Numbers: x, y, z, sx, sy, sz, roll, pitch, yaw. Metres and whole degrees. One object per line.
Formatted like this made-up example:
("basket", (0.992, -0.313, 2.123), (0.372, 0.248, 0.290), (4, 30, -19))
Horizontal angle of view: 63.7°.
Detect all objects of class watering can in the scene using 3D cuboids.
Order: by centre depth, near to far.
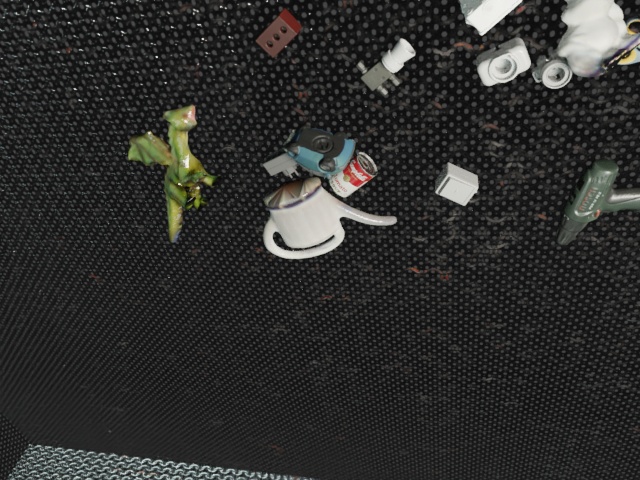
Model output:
("watering can", (0.004, -0.066, 1.319), (0.346, 0.106, 0.220), (-19, 122, 11))

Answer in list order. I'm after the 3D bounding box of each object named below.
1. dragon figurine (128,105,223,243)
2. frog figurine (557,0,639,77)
("dragon figurine", (-0.398, -0.178, 1.343), (0.243, 0.124, 0.403), (43, 126, 1))
("frog figurine", (0.488, -0.382, 0.936), (0.137, 0.122, 0.161), (-37, 78, 2))
